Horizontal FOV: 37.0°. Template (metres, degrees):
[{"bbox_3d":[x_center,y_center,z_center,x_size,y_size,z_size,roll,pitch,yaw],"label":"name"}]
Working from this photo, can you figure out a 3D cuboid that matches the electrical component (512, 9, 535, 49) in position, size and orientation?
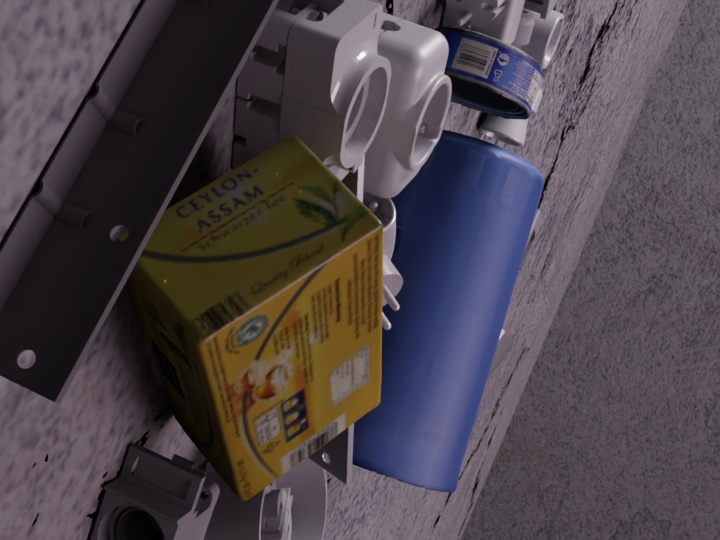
[{"bbox_3d":[0.111,-0.181,0.854,0.045,0.045,0.055,-43,151,-57],"label":"electrical component"}]

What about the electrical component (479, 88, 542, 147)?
[{"bbox_3d":[0.142,-0.149,1.008,0.055,0.045,0.045,-68,165,2],"label":"electrical component"}]

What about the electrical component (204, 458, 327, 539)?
[{"bbox_3d":[-0.058,0.151,0.658,0.099,0.064,0.099,-8,90,-82],"label":"electrical component"}]

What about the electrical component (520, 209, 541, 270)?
[{"bbox_3d":[0.115,-0.046,0.975,0.055,0.089,0.050,-65,165,-9],"label":"electrical component"}]

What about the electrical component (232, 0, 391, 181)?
[{"bbox_3d":[-0.022,-0.083,0.509,0.050,0.056,0.089,-52,158,-46],"label":"electrical component"}]

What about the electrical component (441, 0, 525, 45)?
[{"bbox_3d":[0.083,-0.189,0.738,0.075,0.047,0.083,-50,157,-50],"label":"electrical component"}]

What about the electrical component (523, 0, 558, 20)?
[{"bbox_3d":[0.153,-0.291,0.812,0.186,0.060,0.105,-56,161,-36],"label":"electrical component"}]

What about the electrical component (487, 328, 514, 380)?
[{"bbox_3d":[0.080,0.066,0.991,0.060,0.108,0.108,-58,164,-10],"label":"electrical component"}]

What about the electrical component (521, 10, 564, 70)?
[{"bbox_3d":[0.147,-0.206,0.938,0.055,0.047,0.055,-59,163,-31],"label":"electrical component"}]

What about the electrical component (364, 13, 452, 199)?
[{"bbox_3d":[0.014,-0.093,0.614,0.053,0.059,0.095,-49,156,-51],"label":"electrical component"}]

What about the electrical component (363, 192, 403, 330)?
[{"bbox_3d":[0.000,0.000,0.647,0.043,0.079,0.077,-17,148,-29],"label":"electrical component"}]

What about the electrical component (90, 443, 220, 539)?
[{"bbox_3d":[-0.105,0.131,0.555,0.081,0.042,0.064,-70,167,11],"label":"electrical component"}]
